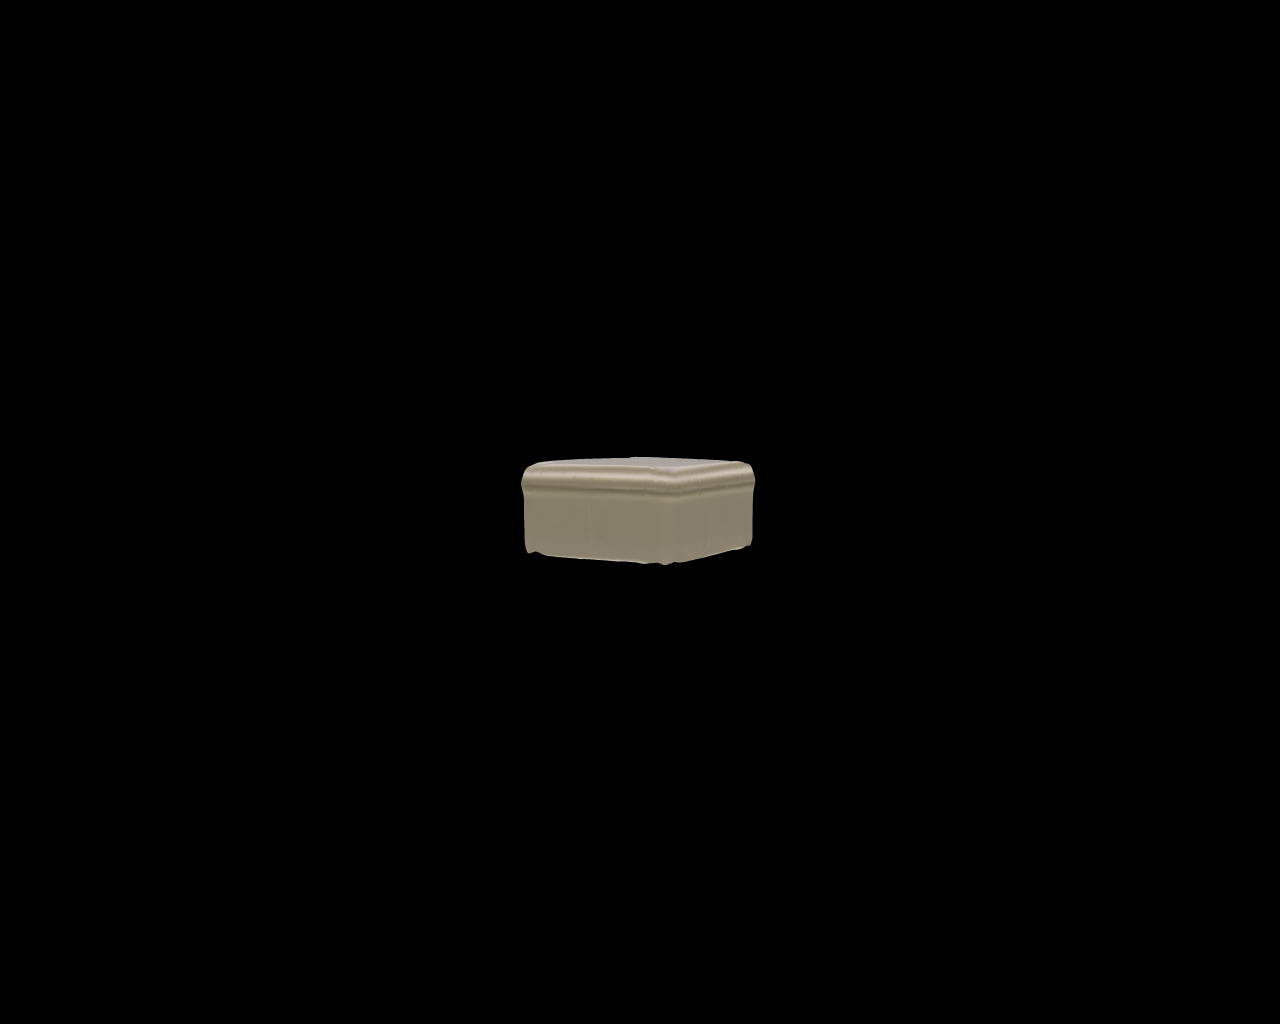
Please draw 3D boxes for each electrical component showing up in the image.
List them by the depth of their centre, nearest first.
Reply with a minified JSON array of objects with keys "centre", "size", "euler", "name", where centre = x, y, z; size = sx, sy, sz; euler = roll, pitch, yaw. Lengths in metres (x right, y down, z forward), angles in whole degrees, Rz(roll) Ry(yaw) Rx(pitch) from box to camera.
[{"centre":[0.001,-0.003,0.650],"size":[0.109,0.056,0.109],"euler":[4,7,33],"name":"electrical component"}]
